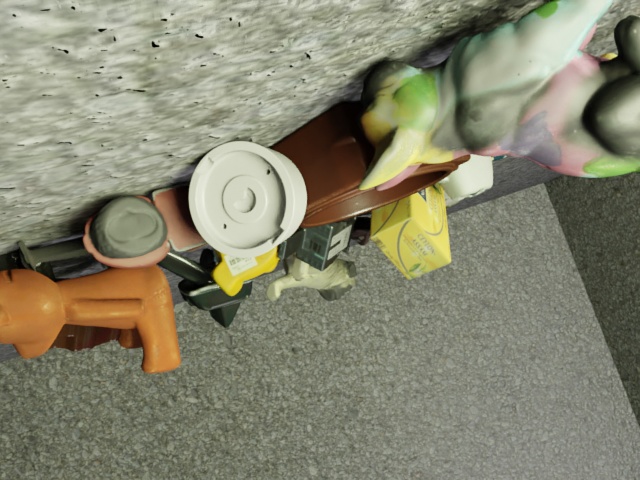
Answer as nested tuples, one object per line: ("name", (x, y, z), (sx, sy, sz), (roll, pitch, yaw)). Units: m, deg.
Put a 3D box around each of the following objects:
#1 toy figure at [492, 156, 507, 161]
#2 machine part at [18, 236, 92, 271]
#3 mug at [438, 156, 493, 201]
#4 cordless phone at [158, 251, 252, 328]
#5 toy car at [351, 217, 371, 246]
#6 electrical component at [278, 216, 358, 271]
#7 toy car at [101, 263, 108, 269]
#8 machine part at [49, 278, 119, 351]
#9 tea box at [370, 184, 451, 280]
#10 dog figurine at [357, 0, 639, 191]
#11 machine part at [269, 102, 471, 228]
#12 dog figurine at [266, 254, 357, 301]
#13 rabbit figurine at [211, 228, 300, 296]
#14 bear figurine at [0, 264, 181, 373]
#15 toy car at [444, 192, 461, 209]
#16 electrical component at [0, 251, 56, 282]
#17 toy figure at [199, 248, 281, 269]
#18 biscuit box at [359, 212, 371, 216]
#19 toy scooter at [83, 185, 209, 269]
("toy figure", (0.276, -0.156, 0.811), (0.058, 0.064, 0.154), (-2, 179, 0))
("machine part", (-0.273, 0.006, 0.626), (0.139, 0.039, 0.084), (-17, 180, -38))
("mug", (0.173, -0.105, 0.698), (0.109, 0.107, 0.081), (-19, 174, -24))
("cordless phone", (-0.205, 0.050, 0.828), (0.088, 0.184, 0.147), (-61, -159, -8))
("toy car", (0.074, -0.018, 0.955), (0.089, 0.053, 0.202), (2, -173, -2))
("electrical component", (-0.001, -0.002, 0.715), (0.048, 0.074, 0.119), (26, -150, 23))
("toy car", (-0.274, 0.051, 0.753), (0.056, 0.073, 0.202), (-22, -172, -22))
("machine part", (-0.372, 0.107, 0.789), (0.179, 0.056, 0.179), (12, -171, -2))
("tea box", (0.125, -0.042, 0.744), (0.068, 0.098, 0.170), (-27, -145, 29))
("dog figurine", (0.135, -0.087, 0.415), (0.219, 0.191, 0.108), (-37, 176, 18))
("machine part", (0.048, -0.082, 0.601), (0.201, 0.087, 0.201), (-25, 172, 40))
("dog figurine", (0.007, 0.026, 0.906), (0.190, 0.121, 0.172), (5, 147, -40))
("rabbit figurine", (-0.093, -0.010, 0.770), (0.162, 0.122, 0.173), (-35, 174, -5))
("bear figurine", (-0.259, 0.086, 0.568), (0.196, 0.131, 0.120), (-13, -161, -38))
("toy car", (0.180, -0.096, 0.858), (0.162, 0.103, 0.109), (-22, 174, 11))
("electrical component", (-0.390, 0.059, 0.648), (0.115, 0.058, 0.134), (-13, 172, -34))
("toy figure", (-0.155, 0.025, 1.046), (0.089, 0.082, 0.180), (-8, -171, 43))
("biscuit box", (0.130, -0.087, 0.996), (0.063, 0.059, 0.202), (-21, 175, 32))
("toy scooter", (-0.171, -0.014, 0.594), (0.184, 0.075, 0.135), (-20, 180, -32))
